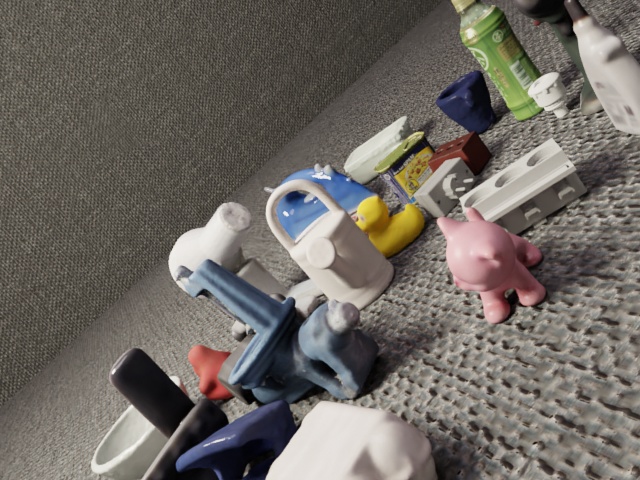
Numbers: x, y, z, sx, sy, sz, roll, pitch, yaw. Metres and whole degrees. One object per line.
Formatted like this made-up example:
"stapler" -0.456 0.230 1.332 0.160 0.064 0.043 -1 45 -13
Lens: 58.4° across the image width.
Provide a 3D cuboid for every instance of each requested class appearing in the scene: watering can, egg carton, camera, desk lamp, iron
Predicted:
"watering can" 0.009 0.001 0.784 0.101 0.194 0.172 -44 16 -12
"egg carton" 0.023 0.190 0.467 0.107 0.069 0.150 -50 18 -29
"camera" -0.087 0.147 0.788 0.137 0.101 0.142 -48 17 -23
"desk lamp" -0.122 0.046 0.938 0.202 0.214 0.118 -27 21 41
"iron" -0.006 -0.093 1.178 0.257 0.141 0.119 -24 23 46

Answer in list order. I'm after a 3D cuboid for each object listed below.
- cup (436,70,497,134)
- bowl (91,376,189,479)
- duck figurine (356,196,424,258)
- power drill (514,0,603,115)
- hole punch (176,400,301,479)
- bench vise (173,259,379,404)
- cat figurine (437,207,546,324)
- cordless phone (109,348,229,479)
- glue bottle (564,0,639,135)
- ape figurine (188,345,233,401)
"cup" 0.266 -0.230 0.995 0.091 0.095 0.117 -37 16 13
"bowl" -0.242 0.284 0.829 0.167 0.075 0.167 -37 16 13
"duck figurine" 0.097 -0.029 0.862 0.104 0.086 0.077 -34 17 23
"power drill" 0.330 -0.276 0.754 0.075 0.209 0.230 -29 19 36
"hole punch" -0.083 0.216 0.606 0.108 0.091 0.101 -33 18 27
"bench vise" -0.050 0.085 0.645 0.207 0.220 0.121 -34 17 25
"cat figurine" 0.157 0.011 0.547 0.067 0.118 0.128 -33 18 27
"cordless phone" -0.191 0.227 0.657 0.094 0.185 0.148 -25 22 43
"glue bottle" 0.315 -0.192 0.625 0.037 0.173 0.078 -38 16 8
"ape figurine" -0.157 0.191 0.852 0.078 0.092 0.076 -50 18 -30
